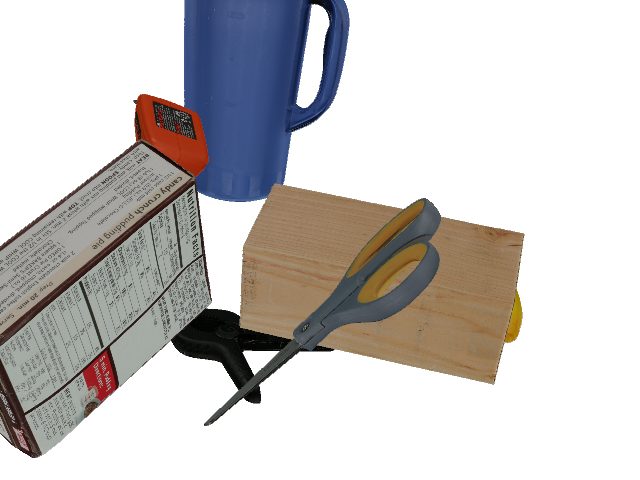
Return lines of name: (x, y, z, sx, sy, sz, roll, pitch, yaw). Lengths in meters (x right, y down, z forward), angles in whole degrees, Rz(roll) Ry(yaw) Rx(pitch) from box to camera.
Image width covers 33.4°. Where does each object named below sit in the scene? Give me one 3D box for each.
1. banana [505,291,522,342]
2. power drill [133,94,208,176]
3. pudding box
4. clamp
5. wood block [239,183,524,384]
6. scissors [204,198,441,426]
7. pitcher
banana: (0.159, 0.043, 1.116, 0.069, 0.037, 0.198, -36, 39, -13)
power drill: (-0.155, -0.012, 0.878, 0.057, 0.188, 0.184, 18, 27, -25)
pudding box: (-0.098, 0.025, 0.446, 0.039, 0.090, 0.113, 31, 58, 23)
clamp: (-0.106, 0.122, 1.235, 0.210, 0.036, 0.164, 14, 25, 24)
wood block: (0.048, 0.033, 0.848, 0.206, 0.090, 0.090, 12, 38, 8)
scissors: (0.003, 0.056, 0.637, 0.016, 0.202, 0.096, 41, 3, -18)
pitcher: (-0.070, -0.165, 1.095, 0.144, 0.243, 0.149, -7, 29, -26)
